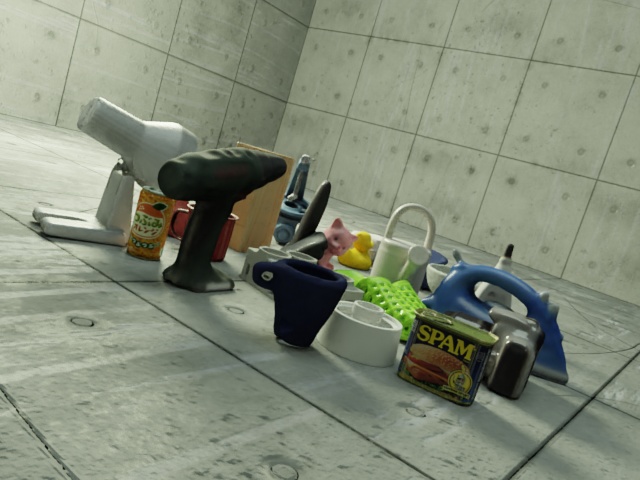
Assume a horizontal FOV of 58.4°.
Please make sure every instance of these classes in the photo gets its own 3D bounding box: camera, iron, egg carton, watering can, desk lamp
[{"bbox_3d":[0.240,0.140,0.811,0.136,0.101,0.143,21,9,23],"label":"camera"},{"bbox_3d":[0.302,0.118,0.948,0.257,0.141,0.119,22,9,32],"label":"iron"},{"bbox_3d":[0.138,0.024,1.504,0.107,0.069,0.151,24,11,41],"label":"egg carton"},{"bbox_3d":[0.162,0.028,1.076,0.101,0.194,0.172,12,9,-29],"label":"watering can"},{"bbox_3d":[-0.316,-0.104,0.907,0.204,0.213,0.117,10,11,-42],"label":"desk lamp"}]

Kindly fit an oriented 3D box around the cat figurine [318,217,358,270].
[{"bbox_3d":[0.011,0.004,1.198,0.127,0.118,0.067,18,8,3],"label":"cat figurine"}]

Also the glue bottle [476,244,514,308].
[{"bbox_3d":[0.347,0.090,1.120,0.078,0.173,0.037,17,8,-3],"label":"glue bottle"}]

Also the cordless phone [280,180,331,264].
[{"bbox_3d":[-0.021,-0.025,1.090,0.094,0.185,0.147,16,8,-7],"label":"cordless phone"}]

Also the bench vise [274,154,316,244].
[{"bbox_3d":[-0.076,-0.111,1.431,0.122,0.220,0.207,14,9,-22],"label":"bench vise"}]

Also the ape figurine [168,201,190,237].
[{"bbox_3d":[-0.274,-0.055,1.093,0.076,0.092,0.078,20,9,23],"label":"ape figurine"}]

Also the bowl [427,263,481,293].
[{"bbox_3d":[0.300,0.111,1.229,0.167,0.075,0.167,17,8,-2],"label":"bowl"}]

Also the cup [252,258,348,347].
[{"bbox_3d":[-0.033,0.077,0.693,0.118,0.095,0.091,14,9,-22],"label":"cup"}]

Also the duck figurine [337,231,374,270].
[{"bbox_3d":[0.092,0.021,1.367,0.077,0.086,0.105,23,10,38],"label":"duck figurine"}]

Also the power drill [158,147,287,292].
[{"bbox_3d":[-0.144,-0.036,0.822,0.075,0.208,0.230,21,9,28],"label":"power drill"}]

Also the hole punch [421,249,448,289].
[{"bbox_3d":[0.234,0.063,1.358,0.101,0.091,0.108,11,10,-36],"label":"hole punch"}]
